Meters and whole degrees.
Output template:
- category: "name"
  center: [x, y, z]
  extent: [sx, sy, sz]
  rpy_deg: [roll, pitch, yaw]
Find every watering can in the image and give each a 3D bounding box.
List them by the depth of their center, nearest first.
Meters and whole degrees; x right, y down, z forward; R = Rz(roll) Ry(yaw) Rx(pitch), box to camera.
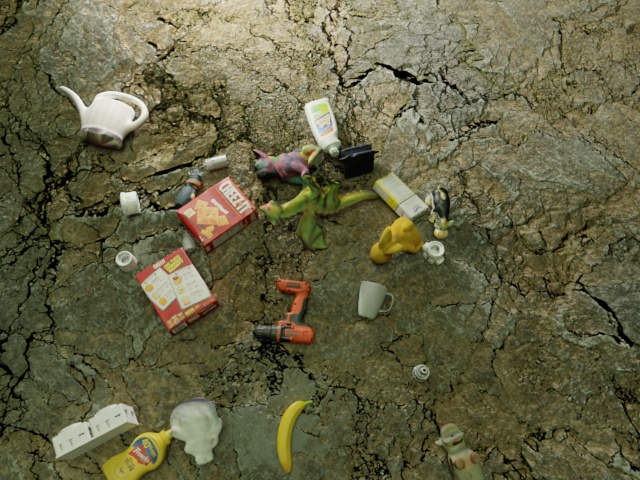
- category: "watering can"
  center: [-0.791, -0.439, 1.831]
  extent: [0.348, 0.102, 0.229]
  rpy_deg: [11, 65, 3]

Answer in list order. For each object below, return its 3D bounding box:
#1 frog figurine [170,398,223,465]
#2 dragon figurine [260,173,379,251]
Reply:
- category: "frog figurine"
  center: [-0.332, 0.514, 1.383]
  extent: [0.137, 0.120, 0.163]
  rpy_deg: [5, 52, -20]
- category: "dragon figurine"
  center: [0.005, -0.084, 1.670]
  extent: [0.409, 0.123, 0.242]
  rpy_deg: [12, 95, -27]
